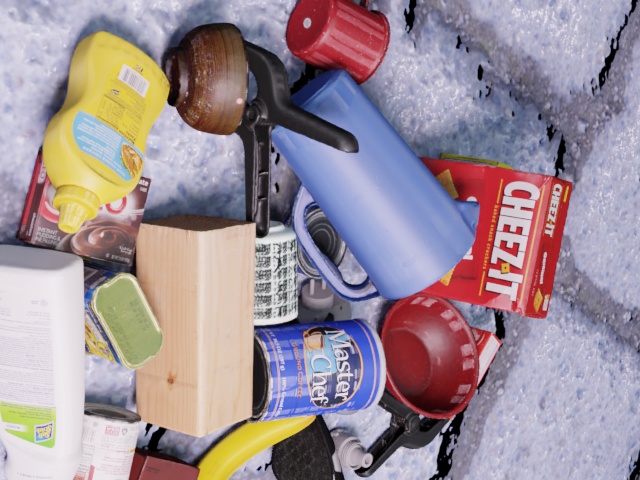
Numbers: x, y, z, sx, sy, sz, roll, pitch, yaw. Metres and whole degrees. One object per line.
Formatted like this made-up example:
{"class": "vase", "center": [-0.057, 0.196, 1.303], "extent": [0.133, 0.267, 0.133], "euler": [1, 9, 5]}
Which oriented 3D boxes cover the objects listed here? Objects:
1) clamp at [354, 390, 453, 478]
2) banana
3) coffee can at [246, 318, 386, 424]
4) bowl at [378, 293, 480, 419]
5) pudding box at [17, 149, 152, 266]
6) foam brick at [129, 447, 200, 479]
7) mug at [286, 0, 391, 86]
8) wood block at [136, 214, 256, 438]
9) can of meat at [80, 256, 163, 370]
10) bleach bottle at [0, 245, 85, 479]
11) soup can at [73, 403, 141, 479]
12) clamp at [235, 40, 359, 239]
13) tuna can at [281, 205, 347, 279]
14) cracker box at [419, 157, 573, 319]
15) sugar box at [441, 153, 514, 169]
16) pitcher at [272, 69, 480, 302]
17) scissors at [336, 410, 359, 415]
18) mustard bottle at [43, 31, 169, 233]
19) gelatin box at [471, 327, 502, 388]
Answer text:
{"class": "clamp", "center": [0.106, 0.227, 1.378], "extent": [0.171, 0.039, 0.120], "euler": [-15, 113, -43]}
{"class": "banana", "center": [-0.088, 0.243, 1.185], "extent": [0.197, 0.070, 0.037], "euler": [-42, 144, -34]}
{"class": "coffee can", "center": [-0.014, 0.141, 1.162], "extent": [0.140, 0.103, 0.103], "euler": [-2, 100, -28]}
{"class": "bowl", "center": [0.125, 0.149, 1.345], "extent": [0.161, 0.055, 0.162], "euler": [13, 66, -33]}
{"class": "pudding box", "center": [-0.225, -0.031, 1.024], "extent": [0.113, 0.039, 0.090], "euler": [16, 86, -43]}
{"class": "foam brick", "center": [-0.175, 0.250, 1.118], "extent": [0.078, 0.051, 0.053], "euler": [28, 78, -42]}
{"class": "mug", "center": [0.021, -0.237, 1.174], "extent": [0.081, 0.093, 0.117], "euler": [20, 87, -37]}
{"class": "wood block", "center": [-0.128, 0.083, 1.090], "extent": [0.090, 0.091, 0.206], "euler": [-12, 107, -55]}
{"class": "can of meat", "center": [-0.206, 0.071, 1.032], "extent": [0.057, 0.084, 0.102], "euler": [-40, 122, -30]}
{"class": "bleach bottle", "center": [-0.269, 0.135, 0.990], "extent": [0.068, 0.103, 0.251], "euler": [-49, 144, -69]}
{"class": "soup can", "center": [-0.220, 0.219, 1.059], "extent": [0.068, 0.069, 0.102], "euler": [13, 89, -43]}
{"class": "clamp", "center": [-0.061, -0.117, 1.093], "extent": [0.036, 0.210, 0.165], "euler": [-4, 144, -49]}
{"class": "tuna can", "center": [-0.008, 0.002, 1.232], "extent": [0.085, 0.034, 0.086], "euler": [-10, 105, -41]}
{"class": "cracker box", "center": [0.175, -0.008, 1.270], "extent": [0.072, 0.214, 0.164], "euler": [8, 93, -54]}
{"class": "sugar box", "center": [0.179, -0.018, 1.358], "extent": [0.048, 0.094, 0.176], "euler": [15, 89, -44]}
{"class": "pitcher", "center": [0.044, -0.056, 1.167], "extent": [0.242, 0.145, 0.149], "euler": [51, 54, -16]}
{"class": "scissors", "center": [-0.031, 0.173, 1.214], "extent": [0.201, 0.096, 0.016], "euler": [-4, 126, -45]}
{"class": "mustard bottle", "center": [-0.203, -0.091, 0.978], "extent": [0.096, 0.058, 0.191], "euler": [38, 52, -38]}
{"class": "gelatin box", "center": [0.187, 0.156, 1.413], "extent": [0.030, 0.073, 0.089], "euler": [46, 68, -37]}
